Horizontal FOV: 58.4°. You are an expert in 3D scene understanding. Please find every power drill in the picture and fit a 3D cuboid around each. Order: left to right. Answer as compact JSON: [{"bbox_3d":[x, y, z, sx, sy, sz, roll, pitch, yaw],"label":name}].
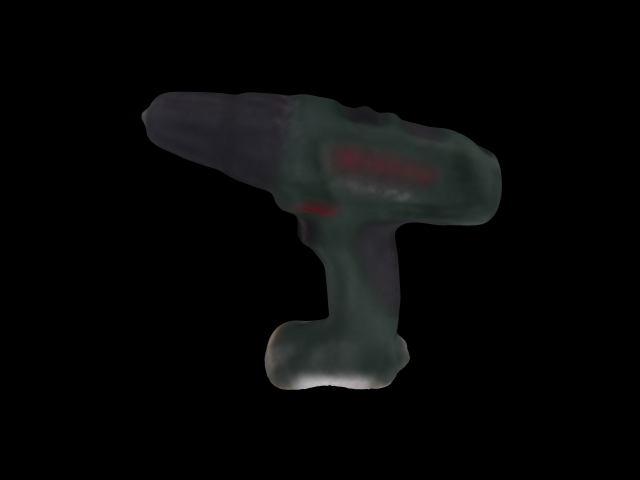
[{"bbox_3d":[0.004,0.001,0.400,0.229,0.208,0.075,-1,28,-2],"label":"power drill"}]
